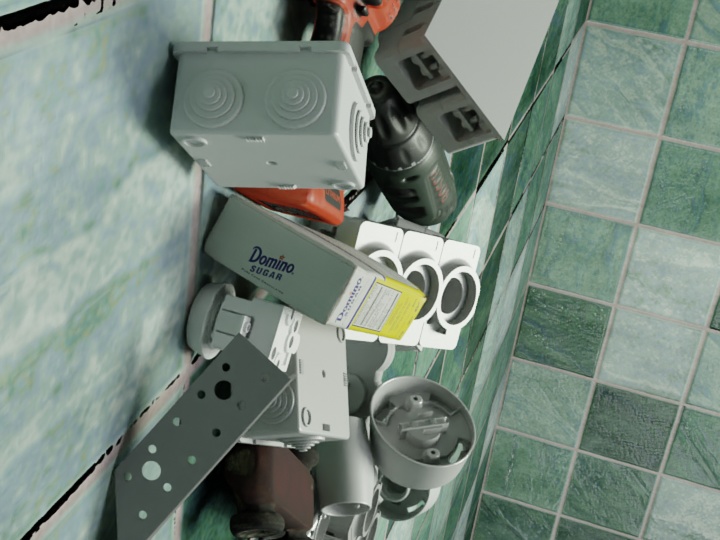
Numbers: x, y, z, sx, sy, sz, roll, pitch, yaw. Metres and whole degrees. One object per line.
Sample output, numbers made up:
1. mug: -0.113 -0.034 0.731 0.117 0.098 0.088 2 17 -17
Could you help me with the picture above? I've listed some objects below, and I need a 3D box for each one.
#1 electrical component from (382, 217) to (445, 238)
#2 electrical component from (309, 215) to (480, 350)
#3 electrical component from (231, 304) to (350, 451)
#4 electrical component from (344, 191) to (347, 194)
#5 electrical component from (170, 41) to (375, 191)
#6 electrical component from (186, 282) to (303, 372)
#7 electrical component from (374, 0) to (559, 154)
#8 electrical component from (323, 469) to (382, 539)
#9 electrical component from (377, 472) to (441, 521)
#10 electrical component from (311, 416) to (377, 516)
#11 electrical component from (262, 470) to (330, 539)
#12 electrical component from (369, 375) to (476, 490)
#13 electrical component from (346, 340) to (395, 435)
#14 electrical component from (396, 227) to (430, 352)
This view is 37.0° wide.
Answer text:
1. electrical component: 0.036 0.007 0.999 0.062 0.061 0.096 -11 -120 69
2. electrical component: 0.026 0.011 0.862 0.150 0.062 0.089 10 96 -47
3. electrical component: -0.045 0.072 0.721 0.100 0.048 0.099 28 57 -65
4. electrical component: -0.018 -0.082 0.765 0.062 0.043 0.043 -65 163 -45
5. electrical component: -0.043 -0.076 0.551 0.099 0.100 0.048 56 37 -73
6. electrical component: -0.071 0.035 0.647 0.066 0.055 0.048 41 64 -76
7. electrical component: 0.087 -0.194 0.856 0.105 0.060 0.186 47 49 -28
8. electrical component: -0.033 0.284 1.069 0.105 0.060 0.186 91 19 -46
9. electrical component: 0.049 0.254 1.309 0.064 0.099 0.099 -11 115 -68
10. electrical component: -0.009 0.178 0.947 0.079 0.044 0.077 53 29 -57
11. electrical component: -0.054 0.233 0.961 0.077 0.044 0.079 -62 162 -45
12. electrical component: 0.054 0.146 0.970 0.064 0.099 0.099 99 13 -47
13. electrical component: -0.010 0.114 0.994 0.074 0.052 0.138 25 80 -77
14. electrical component: 0.048 0.017 1.090 0.063 0.079 0.121 54 45 -35
